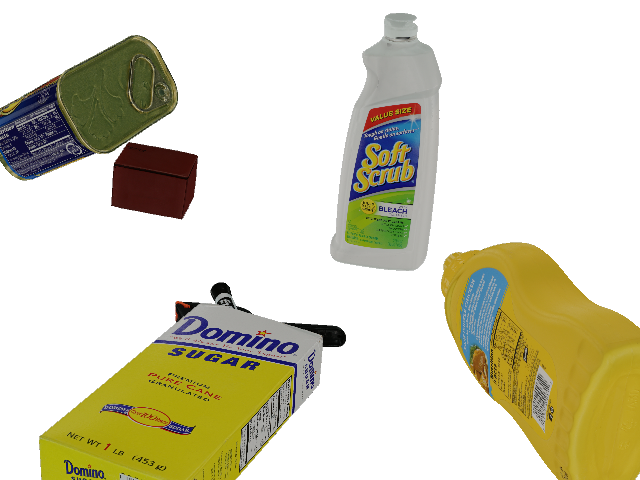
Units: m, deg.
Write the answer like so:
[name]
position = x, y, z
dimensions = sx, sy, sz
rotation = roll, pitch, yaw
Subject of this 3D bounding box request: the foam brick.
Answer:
[foam brick]
position = -0.170, -0.062, 1.100
dimensions = 0.078, 0.051, 0.053
rotation = 11, 31, 3

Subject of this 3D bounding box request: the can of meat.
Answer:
[can of meat]
position = -0.160, -0.087, 0.713
dimensions = 0.084, 0.057, 0.102
rotation = -16, 19, 37

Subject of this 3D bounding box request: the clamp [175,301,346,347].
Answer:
[clamp]
position = -0.097, 0.116, 1.258
dimensions = 0.210, 0.036, 0.164
rotation = 14, 23, 27

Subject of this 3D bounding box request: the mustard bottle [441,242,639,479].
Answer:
[mustard bottle]
position = 0.120, 0.056, 0.622
dimensions = 0.058, 0.096, 0.192
rotation = -8, 28, -18

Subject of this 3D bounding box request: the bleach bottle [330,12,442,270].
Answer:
[bleach bottle]
position = 0.064, -0.096, 1.044
dimensions = 0.103, 0.251, 0.068
rotation = 8, 28, 13

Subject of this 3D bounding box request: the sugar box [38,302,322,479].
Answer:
[sugar box]
position = -0.075, 0.099, 0.635
dimensions = 0.093, 0.048, 0.176
rotation = 14, 30, 20

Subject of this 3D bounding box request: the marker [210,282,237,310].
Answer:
[marker]
position = -0.082, 0.065, 0.952
dimensions = 0.020, 0.020, 0.121
rotation = 0, 18, -13
